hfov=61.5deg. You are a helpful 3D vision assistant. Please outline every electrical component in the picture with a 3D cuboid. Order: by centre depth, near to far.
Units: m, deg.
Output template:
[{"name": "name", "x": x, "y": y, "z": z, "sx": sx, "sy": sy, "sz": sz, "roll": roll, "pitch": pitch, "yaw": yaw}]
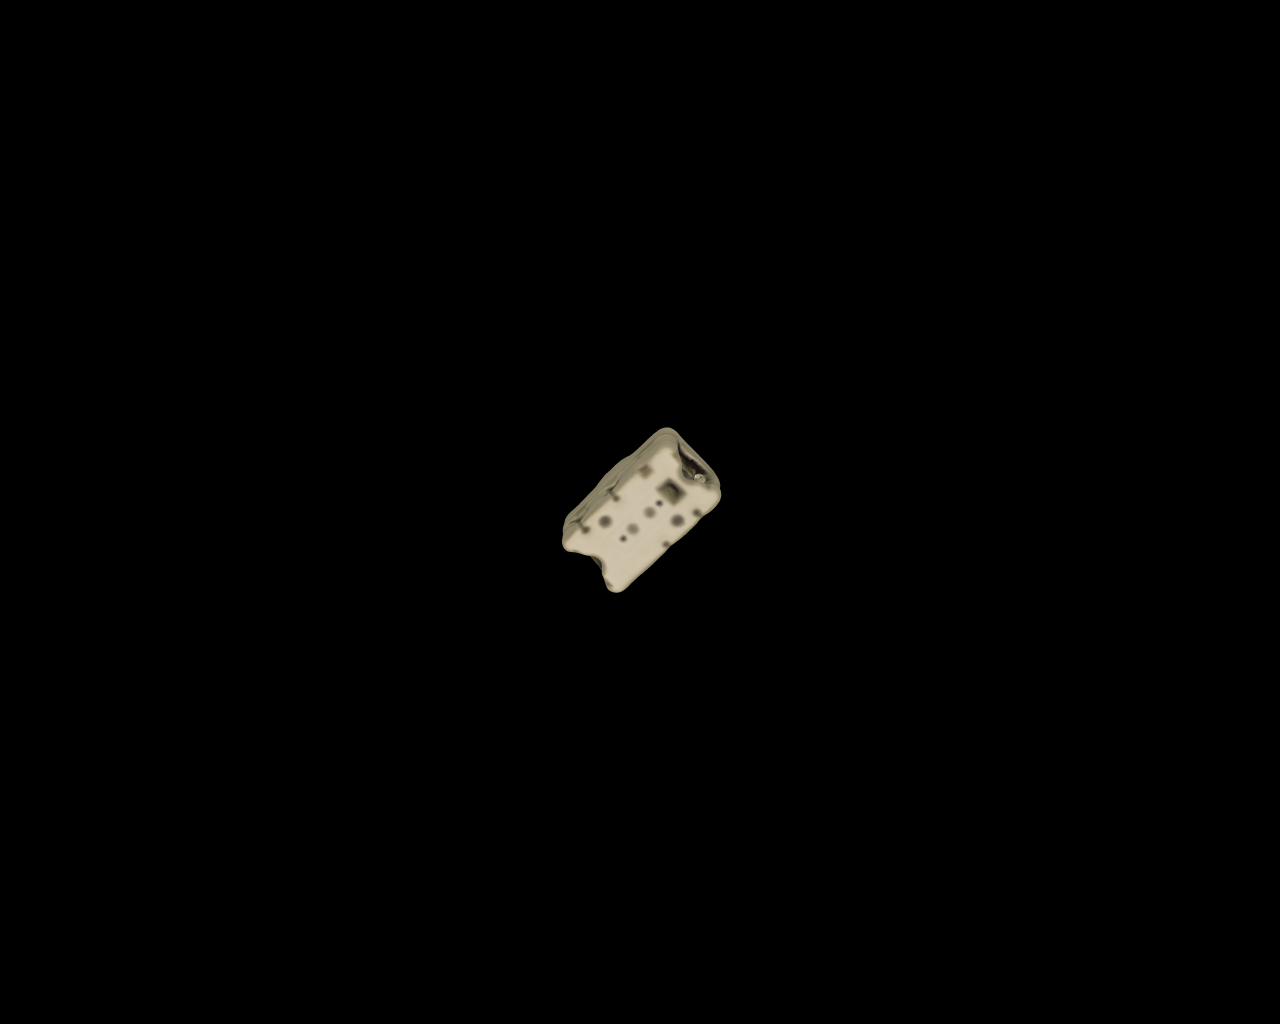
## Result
[{"name": "electrical component", "x": 0.001, "y": -0.003, "z": 0.650, "sx": 0.089, "sy": 0.050, "sz": 0.056, "roll": -43, "pitch": 12, "yaw": 11}]
